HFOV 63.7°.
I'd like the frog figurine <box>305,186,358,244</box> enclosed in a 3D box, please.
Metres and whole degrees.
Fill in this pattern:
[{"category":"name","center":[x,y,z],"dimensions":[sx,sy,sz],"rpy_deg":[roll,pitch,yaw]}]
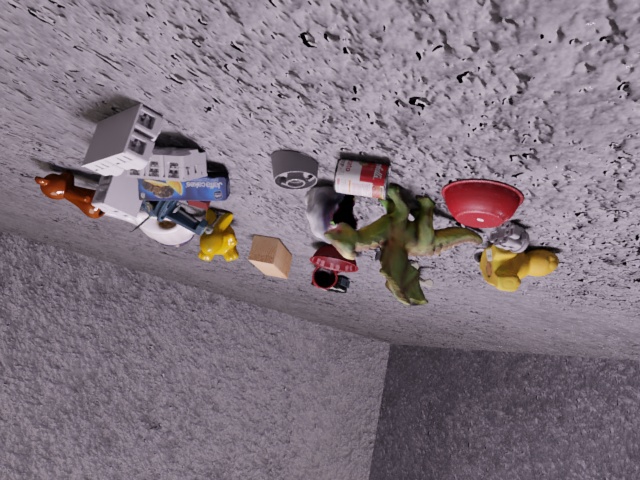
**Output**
[{"category":"frog figurine","center":[0.004,-0.060,1.197],"dimensions":[0.159,0.124,0.135],"rpy_deg":[6,131,49]}]

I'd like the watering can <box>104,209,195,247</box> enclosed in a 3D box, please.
[{"category":"watering can","center":[-0.528,-0.057,1.608],"dimensions":[0.348,0.105,0.221],"rpy_deg":[8,164,2]}]

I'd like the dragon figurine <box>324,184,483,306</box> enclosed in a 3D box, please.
[{"category":"dragon figurine","center":[0.199,0.027,1.121],"dimensions":[0.408,0.247,0.120],"rpy_deg":[21,156,-20]}]
